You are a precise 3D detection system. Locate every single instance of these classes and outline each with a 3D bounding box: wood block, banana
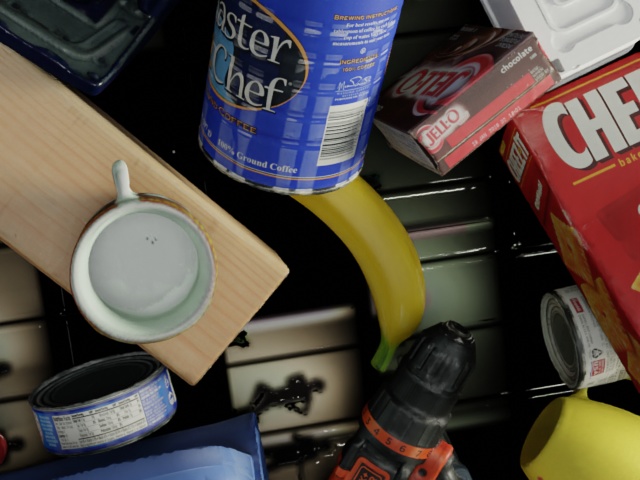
[{"bbox_3d":[-0.129,-0.018,0.634,0.206,0.090,0.091,40,90,-11],"label":"wood block"},{"bbox_3d":[0.013,-0.007,0.682,0.069,0.037,0.198,-35,101,-2],"label":"banana"}]

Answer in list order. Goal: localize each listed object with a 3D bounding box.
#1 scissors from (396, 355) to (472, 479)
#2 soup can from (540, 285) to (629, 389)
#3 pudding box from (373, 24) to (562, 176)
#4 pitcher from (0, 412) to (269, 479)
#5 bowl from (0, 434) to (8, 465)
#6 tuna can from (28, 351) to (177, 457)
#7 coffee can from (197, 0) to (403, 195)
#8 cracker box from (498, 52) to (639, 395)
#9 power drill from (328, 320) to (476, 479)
[{"bbox_3d":[0.113,0.166,0.733,0.096,0.016,0.202,-11,100,-8],"label":"scissors"},{"bbox_3d":[0.205,0.055,0.703,0.102,0.068,0.068,-13,100,-5],"label":"soup can"},{"bbox_3d":[0.081,-0.087,0.641,0.090,0.113,0.039,-38,106,-2],"label":"pudding box"},{"bbox_3d":[-0.141,0.185,0.639,0.242,0.145,0.149,-10,103,-4],"label":"pitcher"},{"bbox_3d":[-0.262,0.093,0.622,0.162,0.162,0.055,5,58,-9],"label":"bowl"},{"bbox_3d":[-0.132,0.099,0.653,0.086,0.086,0.034,-15,102,-6],"label":"tuna can"},{"bbox_3d":[-0.010,-0.111,0.602,0.102,0.103,0.140,6,127,-9],"label":"coffee can"},{"bbox_3d":[0.232,-0.013,0.649,0.164,0.072,0.214,-24,72,-5],"label":"cracker box"},{"bbox_3d":[0.101,0.165,0.669,0.188,0.057,0.185,33,113,12],"label":"power drill"}]
